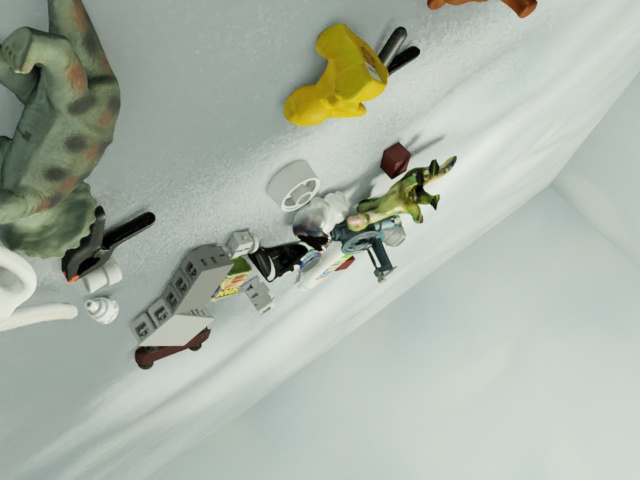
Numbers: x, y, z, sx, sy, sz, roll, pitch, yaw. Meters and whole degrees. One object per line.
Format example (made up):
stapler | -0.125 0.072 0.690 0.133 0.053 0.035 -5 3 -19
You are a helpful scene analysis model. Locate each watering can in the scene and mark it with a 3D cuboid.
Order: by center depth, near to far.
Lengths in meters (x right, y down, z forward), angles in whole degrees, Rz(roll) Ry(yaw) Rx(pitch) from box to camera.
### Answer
watering can | -0.482 0.104 0.689 0.226 0.105 0.341 -33 160 -13

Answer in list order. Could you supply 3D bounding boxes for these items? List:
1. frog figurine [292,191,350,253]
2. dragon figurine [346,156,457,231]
frog figurine | 0.004 -0.063 1.254 0.134 0.123 0.162 73 33 -60
dragon figurine | 0.201 -0.125 1.380 0.241 0.121 0.417 -9 -161 38
